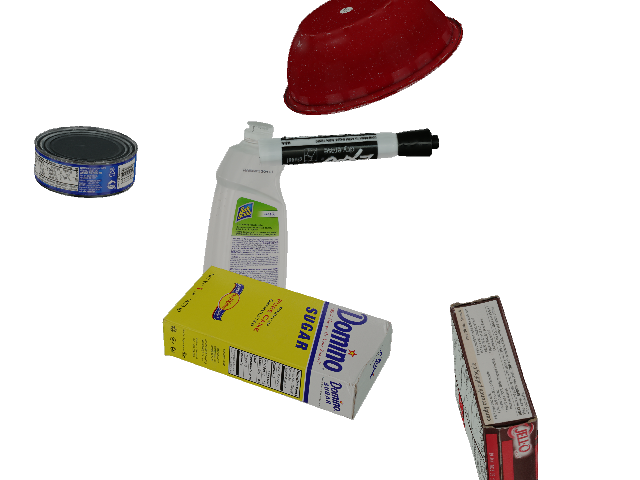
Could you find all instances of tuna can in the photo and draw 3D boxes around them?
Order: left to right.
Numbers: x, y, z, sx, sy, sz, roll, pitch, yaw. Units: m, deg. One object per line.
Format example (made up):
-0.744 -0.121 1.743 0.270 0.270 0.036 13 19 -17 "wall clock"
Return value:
-0.199 -0.067 0.907 0.086 0.034 0.086 7 24 -3 "tuna can"

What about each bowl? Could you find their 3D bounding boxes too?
0.033 -0.169 0.889 0.162 0.055 0.162 -20 28 11 "bowl"

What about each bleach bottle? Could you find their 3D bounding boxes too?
-0.076 -0.006 1.189 0.102 0.251 0.068 -1 18 -31 "bleach bottle"

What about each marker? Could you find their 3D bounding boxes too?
0.019 -0.062 0.714 0.121 0.020 0.020 -4 0 -3 "marker"

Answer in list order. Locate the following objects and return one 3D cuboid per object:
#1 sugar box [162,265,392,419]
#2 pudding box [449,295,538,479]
-0.036 0.083 0.906 0.176 0.048 0.093 14 36 17 "sugar box"
0.115 0.107 0.707 0.039 0.090 0.113 -10 41 -1 "pudding box"
